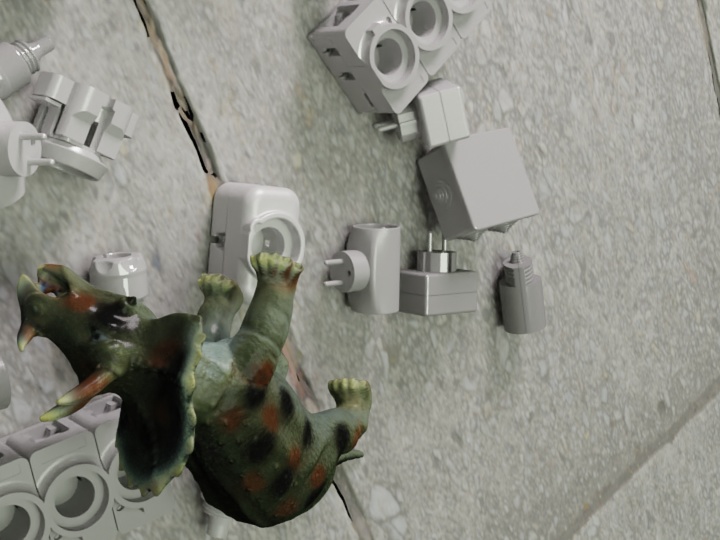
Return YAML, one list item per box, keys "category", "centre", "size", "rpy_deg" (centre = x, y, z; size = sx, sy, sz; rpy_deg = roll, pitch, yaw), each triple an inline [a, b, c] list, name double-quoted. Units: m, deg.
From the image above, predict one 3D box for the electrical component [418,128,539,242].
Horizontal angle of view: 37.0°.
- category: "electrical component"
  centre: [0.110, -0.079, 1.010]
  size: [0.100, 0.048, 0.099]
  rpy_deg: [-15, 84, -37]

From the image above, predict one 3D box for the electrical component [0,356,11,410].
- category: "electrical component"
  centre: [-0.281, 0.101, 0.741]
  size: [0.077, 0.043, 0.079]
  rpy_deg: [-13, 78, -36]

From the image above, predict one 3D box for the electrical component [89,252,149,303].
- category: "electrical component"
  centre: [-0.182, 0.019, 0.816]
  size: [0.043, 0.043, 0.062]
  rpy_deg: [-12, 106, -37]

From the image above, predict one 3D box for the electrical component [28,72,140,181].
- category: "electrical component"
  centre: [-0.202, -0.099, 0.770]
  size: [0.078, 0.058, 0.057]
  rpy_deg: [26, 80, -48]

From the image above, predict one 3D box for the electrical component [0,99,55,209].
- category: "electrical component"
  centre: [-0.242, -0.081, 0.722]
  size: [0.044, 0.079, 0.077]
  rpy_deg: [-62, 149, -52]

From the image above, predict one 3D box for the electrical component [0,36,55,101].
- category: "electrical component"
  centre: [-0.240, -0.144, 0.749]
  size: [0.061, 0.035, 0.035]
  rpy_deg: [-41, 120, -29]

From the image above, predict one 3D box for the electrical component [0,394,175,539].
- category: "electrical component"
  centre: [-0.220, 0.162, 0.797]
  size: [0.150, 0.062, 0.089]
  rpy_deg: [-21, 110, -34]

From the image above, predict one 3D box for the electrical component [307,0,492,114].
- category: "electrical component"
  centre: [0.040, -0.218, 0.940]
  size: [0.150, 0.062, 0.089]
  rpy_deg: [-50, 124, -21]

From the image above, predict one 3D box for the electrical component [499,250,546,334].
- category: "electrical component"
  centre: [0.163, 0.020, 1.089]
  size: [0.043, 0.043, 0.081]
  rpy_deg: [-20, 110, -34]

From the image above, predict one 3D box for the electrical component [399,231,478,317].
- category: "electrical component"
  centre: [0.072, 0.001, 1.012]
  size: [0.066, 0.047, 0.076]
  rpy_deg: [-4, 98, -37]

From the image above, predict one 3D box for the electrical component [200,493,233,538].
- category: "electrical component"
  centre: [-0.113, 0.192, 0.899]
  size: [0.043, 0.043, 0.062]
  rpy_deg: [14, 90, -39]

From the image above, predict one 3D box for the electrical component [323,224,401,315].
- category: "electrical component"
  centre: [0.000, 0.000, 0.956]
  size: [0.079, 0.043, 0.077]
  rpy_deg: [-6, 101, -37]

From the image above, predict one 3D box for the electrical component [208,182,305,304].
- category: "electrical component"
  centre: [-0.084, -0.021, 0.876]
  size: [0.054, 0.059, 0.095]
  rpy_deg: [1, 97, -39]

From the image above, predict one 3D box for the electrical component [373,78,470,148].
- category: "electrical component"
  centre: [0.050, -0.137, 0.965]
  size: [0.077, 0.065, 0.047]
  rpy_deg: [-16, 109, -5]
